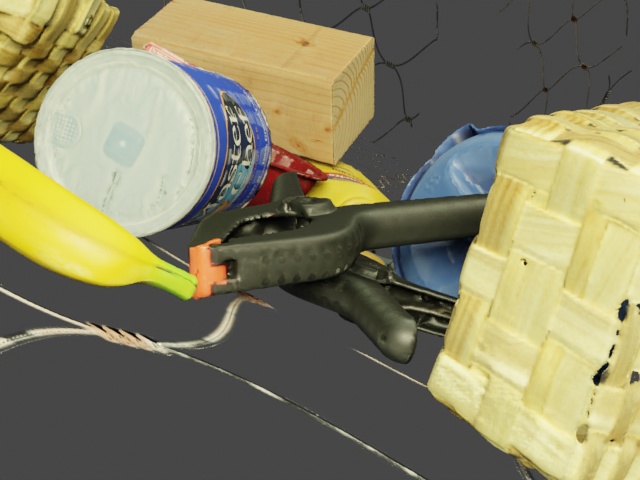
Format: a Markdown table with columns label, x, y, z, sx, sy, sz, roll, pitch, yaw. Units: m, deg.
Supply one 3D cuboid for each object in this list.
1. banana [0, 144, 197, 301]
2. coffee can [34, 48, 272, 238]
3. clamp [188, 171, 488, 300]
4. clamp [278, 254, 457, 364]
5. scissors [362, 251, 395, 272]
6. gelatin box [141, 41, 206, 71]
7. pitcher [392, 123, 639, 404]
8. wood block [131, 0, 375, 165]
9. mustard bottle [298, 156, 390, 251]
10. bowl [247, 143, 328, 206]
| label | x | y | z | sx | sy | sz | roll | pitch | yaw |
| --- | --- | --- | --- | --- | --- | --- | --- | --- | --- |
| banana | -0.146 | -0.020 | 0.510 | 0.198 | 0.037 | 0.069 | 31 | -7 | 33 |
| coffee can | -0.094 | -0.057 | 0.639 | 0.103 | 0.103 | 0.140 | 25 | 8 | 8 |
| clamp | 0.004 | -0.006 | 0.610 | 0.165 | 0.036 | 0.209 | 5 | 16 | 25 |
| clamp | 0.025 | 0.033 | 0.628 | 0.172 | 0.039 | 0.120 | 20 | 6 | 33 |
| scissors | 0.051 | 0.017 | 0.874 | 0.096 | 0.016 | 0.202 | 23 | 8 | -5 |
| gelatin box | -0.091 | -0.105 | 0.755 | 0.089 | 0.030 | 0.073 | 30 | -1 | -12 |
| pitcher | 0.173 | 0.030 | 0.751 | 0.145 | 0.149 | 0.242 | 22 | -1 | 44 |
| wood block | -0.061 | -0.153 | 0.997 | 0.206 | 0.090 | 0.090 | 17 | 43 | 21 |
| mustard bottle | 0.021 | -0.030 | 0.944 | 0.096 | 0.058 | 0.192 | 22 | 9 | -13 |
| bowl | -0.077 | -0.060 | 0.867 | 0.162 | 0.055 | 0.162 | 23 | 8 | -4 |
